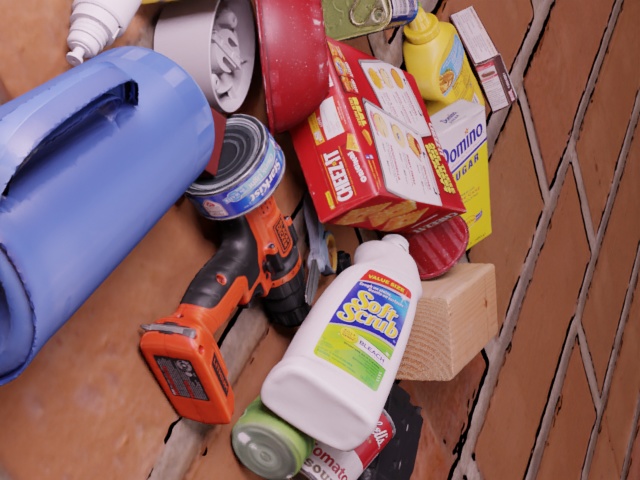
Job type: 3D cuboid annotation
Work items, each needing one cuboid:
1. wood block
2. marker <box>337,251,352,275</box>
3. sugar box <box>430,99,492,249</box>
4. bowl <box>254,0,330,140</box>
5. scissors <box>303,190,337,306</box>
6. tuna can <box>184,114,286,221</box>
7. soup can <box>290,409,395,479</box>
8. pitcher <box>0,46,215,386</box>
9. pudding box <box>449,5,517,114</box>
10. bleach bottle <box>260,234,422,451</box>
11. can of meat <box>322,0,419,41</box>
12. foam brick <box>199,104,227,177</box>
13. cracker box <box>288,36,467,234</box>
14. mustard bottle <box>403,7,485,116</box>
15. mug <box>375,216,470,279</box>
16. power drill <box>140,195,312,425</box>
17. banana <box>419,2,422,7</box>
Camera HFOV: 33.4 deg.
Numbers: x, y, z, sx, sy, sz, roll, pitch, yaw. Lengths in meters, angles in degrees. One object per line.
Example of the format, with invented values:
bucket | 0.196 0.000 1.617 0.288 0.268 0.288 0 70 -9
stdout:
wood block | 0.134 0.088 1.211 0.205 0.090 0.091 -21 108 -66
marker | 0.034 0.065 1.123 0.020 0.020 0.121 -50 133 -49
sugar box | 0.158 -0.068 1.267 0.093 0.048 0.176 -33 132 -31
bowl | -0.024 -0.165 0.894 0.162 0.055 0.162 173 -89 -89
scissors | -0.006 0.001 0.983 0.201 0.016 0.096 -28 105 -81
tuna can | -0.073 -0.059 0.853 0.033 0.086 0.086 55 45 -45
soup can | 0.015 0.200 1.018 0.102 0.069 0.068 -44 131 -30
pitcher | -0.158 -0.036 0.646 0.242 0.149 0.145 -52 133 -52
pudding box | 0.207 -0.231 1.359 0.090 0.039 0.113 56 11 -45
bleach bottle | 0.034 0.072 0.976 0.102 0.068 0.250 34 39 -6
can of meat | 0.036 -0.224 1.029 0.083 0.102 0.057 -26 105 -61
foam brick | -0.115 -0.084 0.809 0.078 0.053 0.051 33 63 -58
cracker box | 0.049 -0.094 1.041 0.213 0.072 0.164 6 62 -61
mustard bottle | 0.142 -0.200 1.268 0.096 0.058 0.191 -65 144 -28
mug | 0.107 -0.026 1.190 0.081 0.093 0.117 48 31 -45
power drill | -0.070 0.059 0.896 0.184 0.057 0.187 68 35 -40
banana | 0.080 -0.347 1.176 0.069 0.037 0.198 -51 136 -66
